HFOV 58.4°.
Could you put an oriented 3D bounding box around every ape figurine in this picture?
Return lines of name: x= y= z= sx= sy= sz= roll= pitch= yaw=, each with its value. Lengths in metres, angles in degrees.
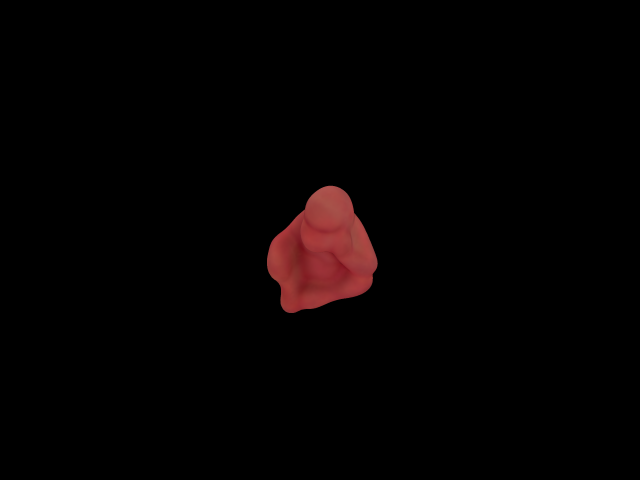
ape figurine: x=0.004 y=0.001 z=0.400 sx=0.077 sy=0.092 sz=0.076 roll=20 pitch=50 yaw=18
